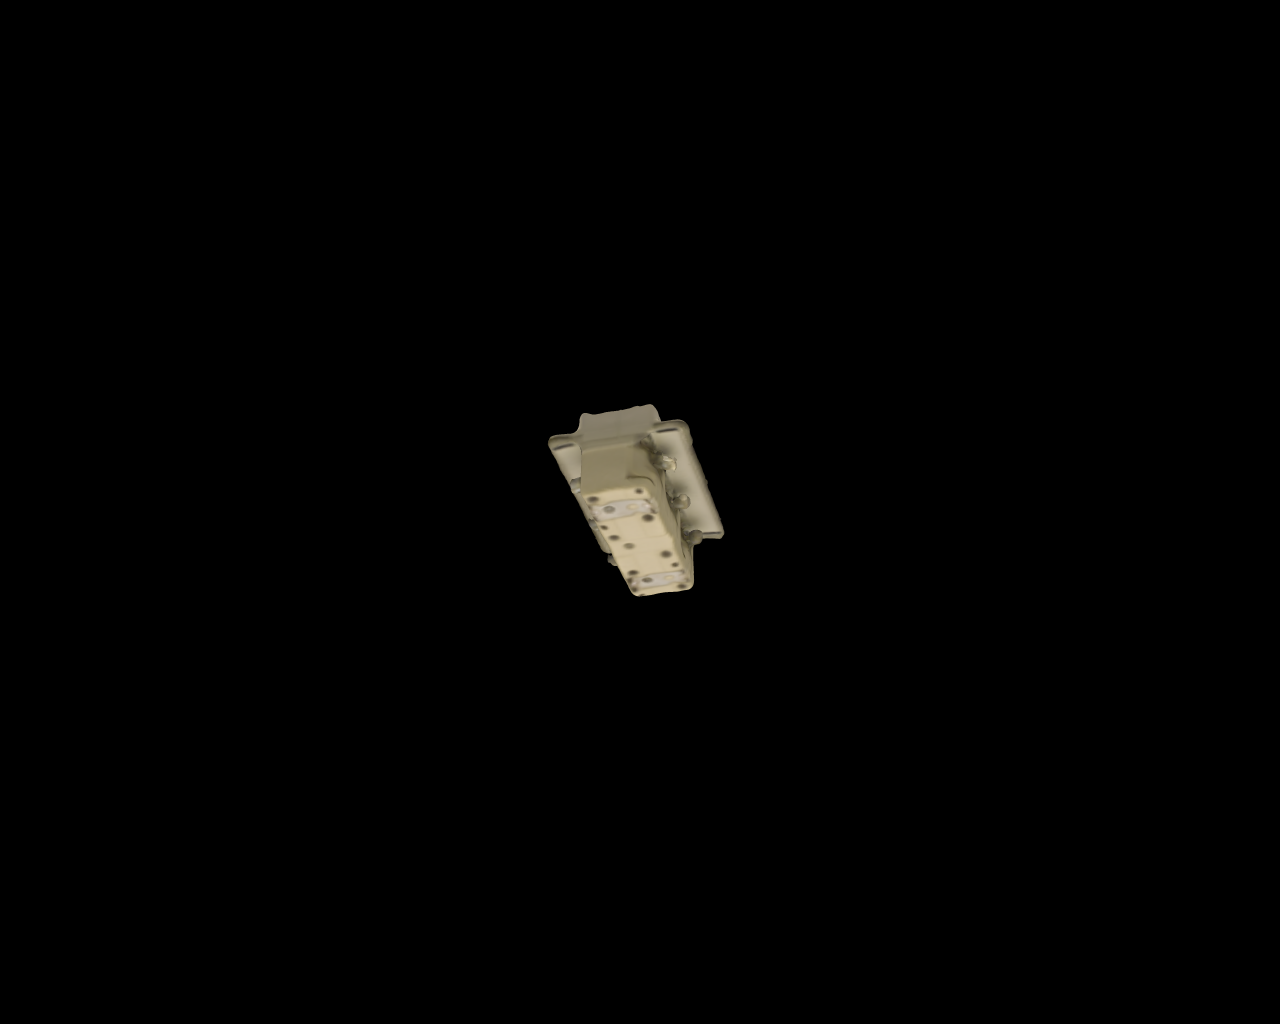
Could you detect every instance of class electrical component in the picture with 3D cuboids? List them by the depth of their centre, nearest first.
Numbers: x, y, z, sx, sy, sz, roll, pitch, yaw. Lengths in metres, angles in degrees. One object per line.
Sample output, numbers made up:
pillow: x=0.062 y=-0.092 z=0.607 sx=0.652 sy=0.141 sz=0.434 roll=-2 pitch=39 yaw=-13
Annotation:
electrical component: x=0.001 y=-0.003 z=0.650 sx=0.079 sy=0.063 sz=0.121 roll=-8 pitch=-35 yaw=11
